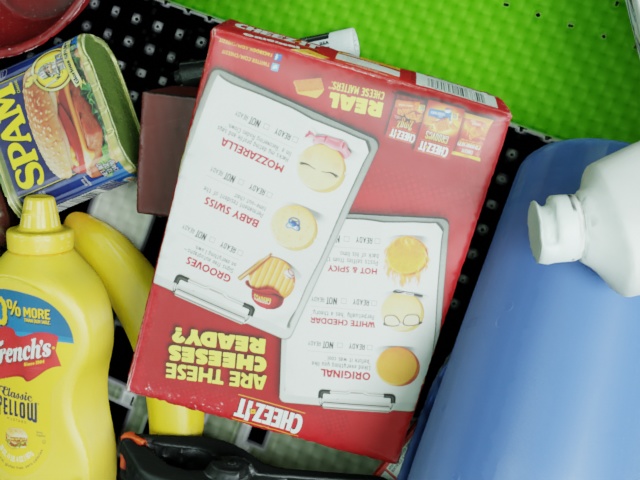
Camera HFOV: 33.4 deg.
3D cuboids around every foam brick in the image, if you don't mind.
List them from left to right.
[{"bbox_3d":[-0.080,-0.054,0.664,0.051,0.053,0.078,8,104,11],"label":"foam brick"}]

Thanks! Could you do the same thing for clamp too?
[{"bbox_3d":[-0.051,0.148,0.606,0.172,0.120,0.039,7,96,21],"label":"clamp"}]

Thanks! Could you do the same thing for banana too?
[{"bbox_3d":[-0.115,0.070,0.688,0.070,0.037,0.198,-16,86,14],"label":"banana"}]

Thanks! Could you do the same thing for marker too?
[{"bbox_3d":[-0.035,-0.114,0.677,0.121,0.020,0.020,-9,88,14],"label":"marker"}]

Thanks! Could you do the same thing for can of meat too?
[{"bbox_3d":[-0.166,-0.073,0.692,0.084,0.057,0.102,-21,85,11],"label":"can of meat"}]

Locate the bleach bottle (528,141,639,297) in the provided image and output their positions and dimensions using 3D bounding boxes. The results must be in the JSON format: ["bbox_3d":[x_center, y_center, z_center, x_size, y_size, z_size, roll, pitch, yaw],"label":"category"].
[{"bbox_3d":[0.223,-0.006,0.481,0.251,0.068,0.102,-4,56,-1],"label":"bleach bottle"}]

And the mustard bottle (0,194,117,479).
[{"bbox_3d":[-0.175,0.067,0.675,0.096,0.058,0.192,8,102,27],"label":"mustard bottle"}]

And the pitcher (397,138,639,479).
[{"bbox_3d":[0.120,0.076,0.556,0.149,0.145,0.242,13,68,18],"label":"pitcher"}]

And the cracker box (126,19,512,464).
[{"bbox_3d":[-0.004,0.001,0.606,0.164,0.072,0.214,16,108,0],"label":"cracker box"}]

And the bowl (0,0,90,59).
[{"bbox_3d":[-0.195,-0.194,0.696,0.162,0.055,0.162,0,89,19],"label":"bowl"}]

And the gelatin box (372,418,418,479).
[{"bbox_3d":[0.072,0.163,0.644,0.089,0.030,0.073,39,100,12],"label":"gelatin box"}]

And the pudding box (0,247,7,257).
[{"bbox_3d":[-0.278,0.017,0.730,0.113,0.039,0.090,-44,78,8],"label":"pudding box"}]
